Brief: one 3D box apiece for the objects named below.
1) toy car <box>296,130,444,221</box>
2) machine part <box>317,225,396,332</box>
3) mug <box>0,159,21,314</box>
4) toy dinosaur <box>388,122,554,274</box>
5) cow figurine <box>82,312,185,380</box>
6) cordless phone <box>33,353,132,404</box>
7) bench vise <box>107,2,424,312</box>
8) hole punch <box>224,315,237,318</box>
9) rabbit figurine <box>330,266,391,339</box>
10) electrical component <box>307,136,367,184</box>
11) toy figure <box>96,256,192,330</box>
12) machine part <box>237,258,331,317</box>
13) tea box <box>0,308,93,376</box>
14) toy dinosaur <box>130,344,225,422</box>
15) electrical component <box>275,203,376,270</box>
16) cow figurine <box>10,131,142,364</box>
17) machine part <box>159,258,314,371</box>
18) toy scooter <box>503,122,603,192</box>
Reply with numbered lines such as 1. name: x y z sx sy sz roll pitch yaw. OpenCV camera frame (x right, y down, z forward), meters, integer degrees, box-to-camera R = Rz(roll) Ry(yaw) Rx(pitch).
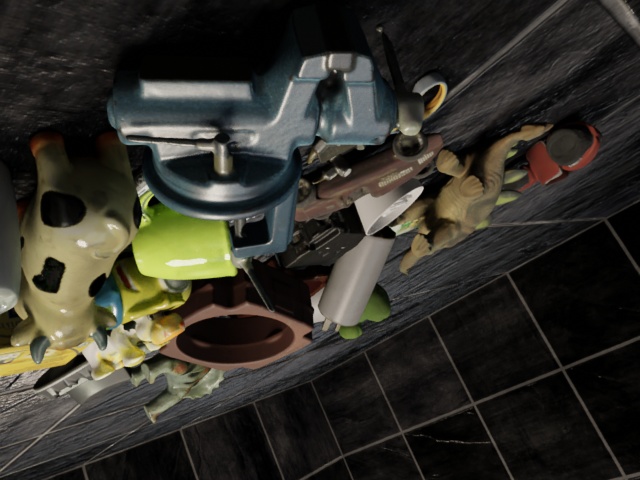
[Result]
1. toy car: 0.052 -0.071 0.638 0.202 0.053 0.089 -21 163 13
2. machine part: 0.059 0.051 0.872 0.079 0.079 0.243 -5 123 -48
3. mug: -0.258 0.003 0.364 0.109 0.107 0.080 -17 160 -32
4. toy dinosaur: 0.215 -0.043 0.882 0.198 0.105 0.471 -14 159 -32
5. cow figurine: -0.250 0.113 0.705 0.167 0.098 0.068 -29 179 28
6. cordless phone: -0.378 0.170 0.772 0.147 0.089 0.184 -28 151 14
7. bench vise: -0.039 -0.060 0.424 0.224 0.129 0.240 -11 142 -17
8. hole punch: -0.124 0.165 1.005 0.142 0.116 0.092 -15 154 -35
9. rabbit figurine: 0.091 0.111 1.084 0.121 0.159 0.170 -21 -179 -19
10. electrical component: 0.018 -0.099 0.546 0.078 0.045 0.102 -23 163 -4
11. toy figure: -0.234 0.060 0.612 0.180 0.082 0.089 -20 179 -36
12. machine part: -0.068 0.077 0.930 0.179 0.056 0.179 -22 163 -7
13. tea box: -0.351 0.107 0.604 0.098 0.068 0.169 -34 162 28
14. toy dinosaur: -0.247 0.208 0.983 0.192 0.131 0.404 -29 163 -34
15. electrical component: -0.002 -0.002 0.785 0.134 0.058 0.115 -36 158 31
16. cow figurine: -0.204 0.016 0.442 0.085 0.127 0.195 -4 151 -43
17. machine part: -0.126 0.113 0.798 0.201 0.087 0.201 -32 139 29
18. toy scooter: 0.412 -0.140 0.923 0.135 0.075 0.184 -12 162 -34
